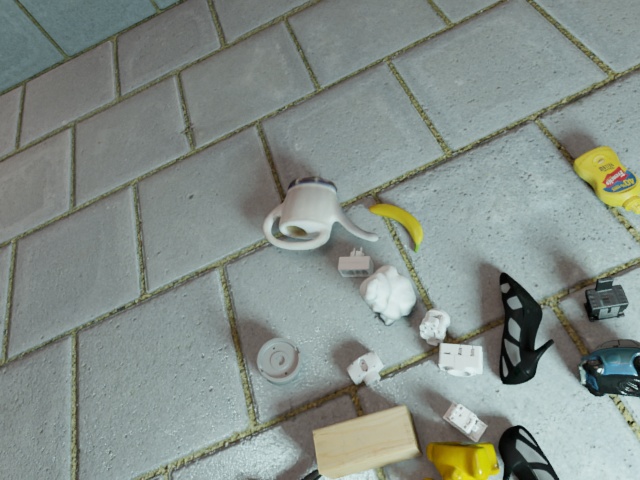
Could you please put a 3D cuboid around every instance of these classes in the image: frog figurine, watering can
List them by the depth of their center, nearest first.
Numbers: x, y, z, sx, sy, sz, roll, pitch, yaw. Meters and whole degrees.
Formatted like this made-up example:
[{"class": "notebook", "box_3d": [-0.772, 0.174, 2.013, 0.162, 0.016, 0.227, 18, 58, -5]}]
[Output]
[{"class": "frog figurine", "box_3d": [0.160, 0.119, 1.222, 0.122, 0.156, 0.140, -4, 58, 17]}, {"class": "watering can", "box_3d": [0.004, -0.072, 1.439, 0.347, 0.102, 0.229, -2, 58, 21]}]
